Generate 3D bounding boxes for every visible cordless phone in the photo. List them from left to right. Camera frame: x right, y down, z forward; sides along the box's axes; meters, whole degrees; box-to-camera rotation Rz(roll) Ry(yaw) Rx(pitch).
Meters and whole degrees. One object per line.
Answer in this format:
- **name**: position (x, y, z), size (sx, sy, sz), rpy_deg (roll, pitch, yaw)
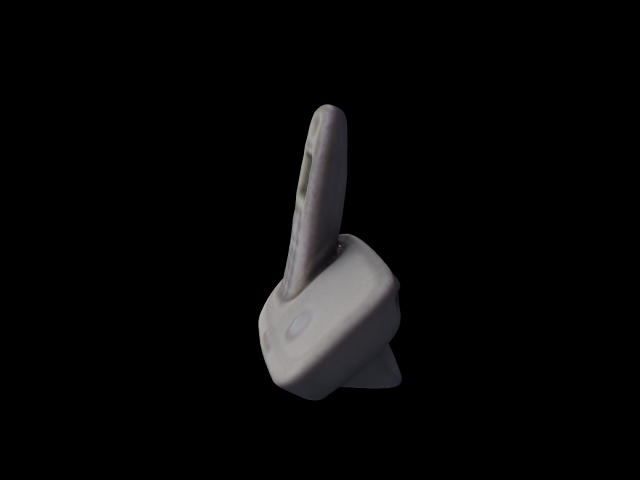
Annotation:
- **cordless phone**: position (0.004, 0.001, 0.400), size (0.094, 0.185, 0.147), rpy_deg (-4, 15, -14)
